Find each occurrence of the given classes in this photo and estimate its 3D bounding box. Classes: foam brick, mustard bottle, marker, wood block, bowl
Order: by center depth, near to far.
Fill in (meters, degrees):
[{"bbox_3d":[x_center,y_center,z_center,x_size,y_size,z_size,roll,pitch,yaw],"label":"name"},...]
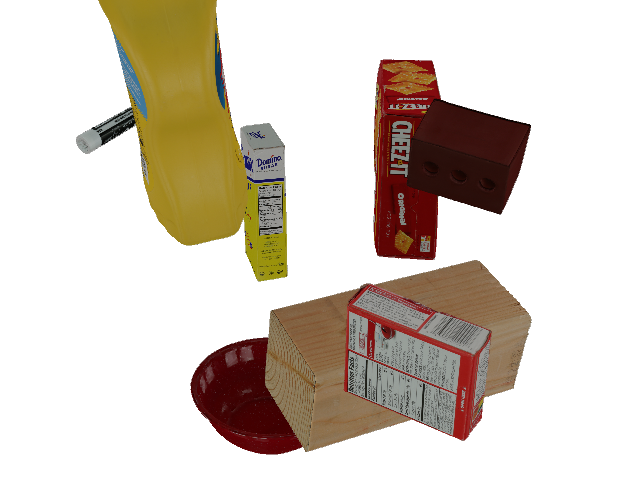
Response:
[{"bbox_3d":[-0.076,-0.091,0.542,0.058,0.096,0.191,-12,-39,-6],"label":"mustard bottle"},{"bbox_3d":[0.111,-0.063,0.804,0.078,0.053,0.051,17,49,15],"label":"foam brick"},{"bbox_3d":[0.065,0.095,0.922,0.205,0.090,0.091,-12,40,-23],"label":"wood block"},{"bbox_3d":[-0.182,-0.116,1.015,0.020,0.020,0.120,0,29,44],"label":"marker"},{"bbox_3d":[-0.051,0.168,1.091,0.162,0.055,0.162,1,31,-1],"label":"bowl"}]

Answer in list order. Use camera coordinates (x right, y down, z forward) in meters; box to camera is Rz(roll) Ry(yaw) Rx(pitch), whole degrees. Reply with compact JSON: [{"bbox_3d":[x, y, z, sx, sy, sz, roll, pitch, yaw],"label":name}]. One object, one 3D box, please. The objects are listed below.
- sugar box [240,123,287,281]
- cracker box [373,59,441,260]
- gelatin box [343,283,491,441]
[{"bbox_3d":[-0.071,-0.048,1.328,0.048,0.176,0.093,-9,25,-12],"label":"sugar box"},{"bbox_3d":[0.095,-0.097,1.194,0.072,0.164,0.213,2,24,3],"label":"cracker box"},{"bbox_3d":[0.058,0.075,0.661,0.089,0.073,0.030,20,41,26],"label":"gelatin box"}]
